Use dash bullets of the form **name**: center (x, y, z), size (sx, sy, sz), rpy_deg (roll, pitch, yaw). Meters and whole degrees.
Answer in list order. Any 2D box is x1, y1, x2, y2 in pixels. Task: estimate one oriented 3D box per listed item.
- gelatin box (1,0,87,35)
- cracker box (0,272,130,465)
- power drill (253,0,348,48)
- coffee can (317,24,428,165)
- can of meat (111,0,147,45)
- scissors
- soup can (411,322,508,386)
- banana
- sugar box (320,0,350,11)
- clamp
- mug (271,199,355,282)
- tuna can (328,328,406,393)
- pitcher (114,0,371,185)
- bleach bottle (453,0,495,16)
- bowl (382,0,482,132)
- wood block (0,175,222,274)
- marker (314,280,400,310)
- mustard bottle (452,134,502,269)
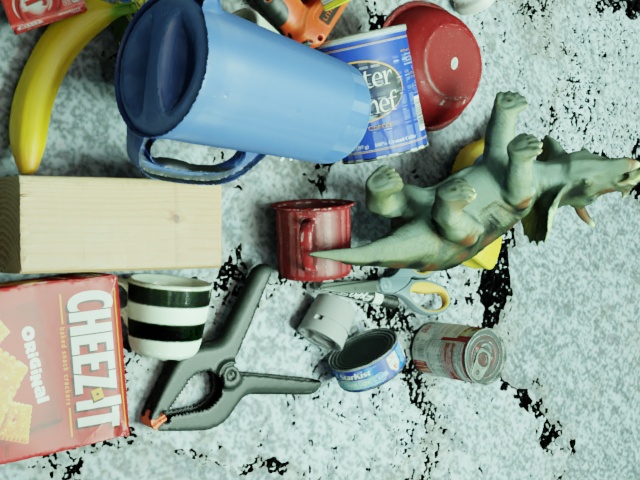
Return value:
- **gelatin box**: center (-0.268, -0.247, 1.002), size (0.073, 0.030, 0.089), rpy_deg (-19, 87, -7)
- **cracker box**: center (-0.291, 0.122, 0.997), size (0.213, 0.072, 0.164), rpy_deg (-7, 96, -35)
- **power drill**: center (-0.048, -0.312, 1.165), size (0.187, 0.057, 0.184), rpy_deg (41, 67, -26)
- **coffee can**: center (0.060, -0.166, 1.213), size (0.102, 0.103, 0.140), rpy_deg (-19, 102, -33)
- **can of meat**: center (-0.151, -0.206, 1.074), size (0.083, 0.057, 0.102), rpy_deg (-24, 66, -29)
- **scissors**: center (0.081, 0.038, 1.270), size (0.201, 0.016, 0.096), rpy_deg (19, 65, -35)
- **soup can**: center (0.167, 0.136, 1.293), size (0.068, 0.102, 0.068), rpy_deg (-1, 91, -35)
- **banana**: center (-0.253, -0.158, 1.022), size (0.198, 0.070, 0.037), rpy_deg (-61, 148, -8)
- **sugar box**: center (0.010, -0.346, 1.149), size (0.093, 0.048, 0.176), rpy_deg (-34, 105, -39)
- **clamp**: center (-0.096, 0.148, 1.152), size (0.209, 0.036, 0.164), rpy_deg (-40, 113, -25)
- **mug**: center (-0.008, 0.001, 1.168), size (0.093, 0.117, 0.081), rpy_deg (-1, 99, 4)
- **tuna can**: center (0.054, 0.138, 1.226), size (0.086, 0.086, 0.034), rpy_deg (-36, 112, -29)
- **pitcher**: center (-0.070, -0.134, 1.027), size (0.242, 0.149, 0.145), rpy_deg (9, 67, -46)
- **bleach bottle**: center (0.133, -0.395, 1.284), size (0.250, 0.068, 0.102), rpy_deg (44, 69, -24)
- **bowl**: center (0.145, -0.214, 1.299), size (0.161, 0.055, 0.162), rpy_deg (-1, 92, -35)
- **wood block**: center (-0.207, -0.015, 1.041), size (0.205, 0.090, 0.091), rpy_deg (0, 90, -34)
- **marker**: center (0.046, 0.063, 1.259), size (0.120, 0.020, 0.020), rpy_deg (17, 82, -34)
- **mustard bottle**: center (0.205, -0.066, 1.342), size (0.096, 0.058, 0.191), rpy_deg (27, 75, -28)
